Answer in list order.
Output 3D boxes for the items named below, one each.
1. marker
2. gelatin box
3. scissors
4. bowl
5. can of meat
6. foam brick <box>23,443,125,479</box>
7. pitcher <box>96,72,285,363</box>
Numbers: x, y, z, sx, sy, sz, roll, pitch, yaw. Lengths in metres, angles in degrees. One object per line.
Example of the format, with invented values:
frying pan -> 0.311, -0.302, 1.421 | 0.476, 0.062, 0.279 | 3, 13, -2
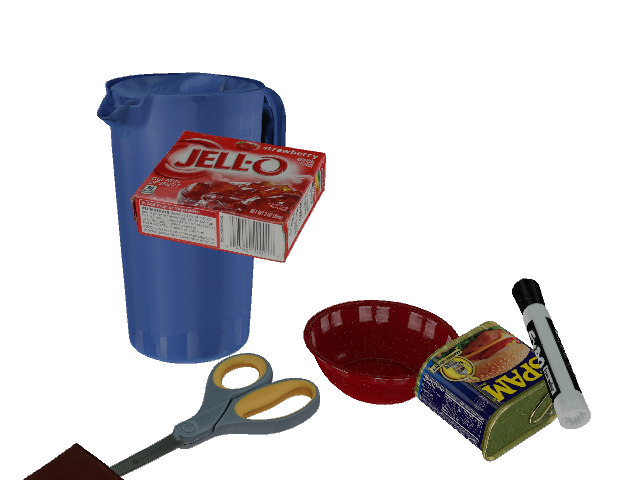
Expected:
marker -> 0.143, 0.067, 0.672 | 0.020, 0.020, 0.121 | 0, 39, -8
gelatin box -> -0.049, -0.027, 0.593 | 0.089, 0.030, 0.073 | 11, 38, 14
scissors -> -0.098, 0.129, 0.785 | 0.201, 0.016, 0.096 | -12, 33, -24
bowl -> 0.062, 0.122, 1.102 | 0.162, 0.055, 0.162 | 2, 25, -1
can of meat -> 0.140, 0.119, 0.869 | 0.101, 0.057, 0.084 | -23, 44, -34
foam brick -> -0.097, 0.137, 0.459 | 0.078, 0.051, 0.052 | 27, 45, 34
pitcher -> -0.107, -0.024, 0.933 | 0.149, 0.243, 0.145 | 1, 17, 0
